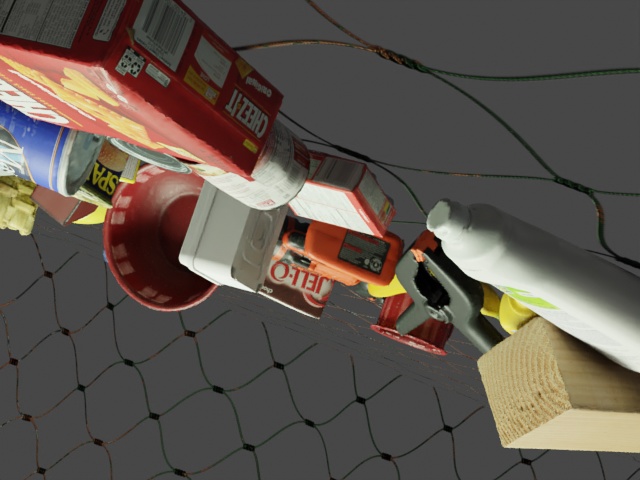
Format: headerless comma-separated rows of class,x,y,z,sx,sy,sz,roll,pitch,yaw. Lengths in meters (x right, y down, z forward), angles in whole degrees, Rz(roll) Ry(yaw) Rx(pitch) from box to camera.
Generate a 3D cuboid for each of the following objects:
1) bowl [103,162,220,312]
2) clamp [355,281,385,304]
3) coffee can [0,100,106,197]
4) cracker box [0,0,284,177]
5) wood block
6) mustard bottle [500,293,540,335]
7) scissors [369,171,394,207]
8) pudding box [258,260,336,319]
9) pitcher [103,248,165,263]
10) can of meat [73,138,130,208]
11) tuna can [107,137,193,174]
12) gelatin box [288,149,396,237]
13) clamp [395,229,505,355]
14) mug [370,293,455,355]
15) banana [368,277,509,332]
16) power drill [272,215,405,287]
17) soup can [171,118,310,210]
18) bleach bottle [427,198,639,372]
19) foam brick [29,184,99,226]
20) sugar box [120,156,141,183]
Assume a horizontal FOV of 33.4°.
bowl,-0.151,-0.006,1.143,0.162,0.162,0.055,17,-171,23
clamp,0.082,0.063,1.347,0.120,0.039,0.172,26,170,-20
coffee can,-0.255,-0.108,0.885,0.140,0.103,0.103,21,171,0
cracker box,-0.156,-0.118,0.699,0.214,0.072,0.164,16,169,32
wood block,0.259,0.137,0.982,0.205,0.090,0.091,9,143,-33
mustard bottle,0.225,0.074,1.018,0.096,0.058,0.191,-3,159,32
scissors,-0.015,-0.053,0.943,0.096,0.016,0.202,32,166,-38
pudding box,-0.034,0.031,1.254,0.113,0.090,0.039,26,171,-26
pitcher,-0.180,-0.003,1.313,0.145,0.149,0.243,44,168,3
can of meat,-0.218,-0.086,0.991,0.057,0.084,0.102,17,170,21
tuna can,-0.148,-0.091,0.963,0.086,0.034,0.086,20,171,3
gelatin box,0.007,-0.040,0.850,0.089,0.030,0.073,16,159,32
clamp,0.118,0.062,1.068,0.165,0.036,0.210,17,150,39
mug,0.123,0.083,1.237,0.093,0.081,0.117,12,167,45
banana,0.117,0.050,1.132,0.037,0.069,0.198,-30,-150,-36
power drill,-0.007,0.001,1.135,0.184,0.057,0.188,20,175,-19
soup can,-0.059,-0.069,0.788,0.069,0.068,0.102,15,170,32
bleach bottle,0.193,0.033,0.852,0.250,0.068,0.103,28,168,-26
foam brick,-0.274,-0.057,1.187,0.053,0.051,0.078,39,-160,2
sugar box,-0.266,-0.100,1.067,0.093,0.048,0.176,15,178,26
